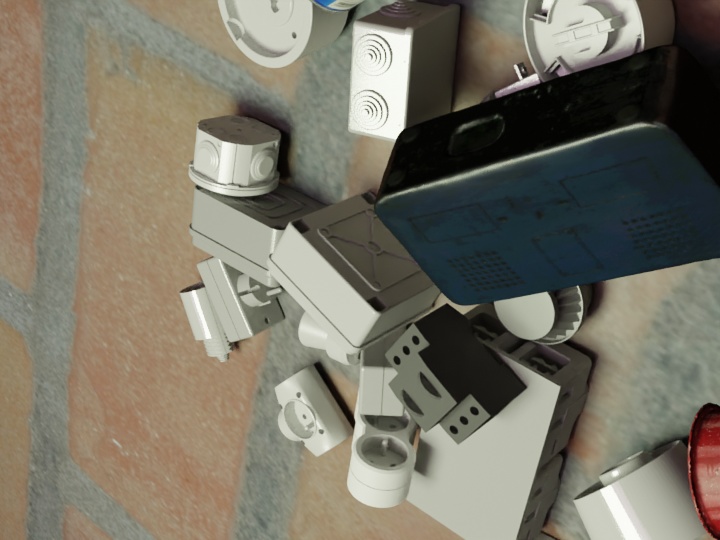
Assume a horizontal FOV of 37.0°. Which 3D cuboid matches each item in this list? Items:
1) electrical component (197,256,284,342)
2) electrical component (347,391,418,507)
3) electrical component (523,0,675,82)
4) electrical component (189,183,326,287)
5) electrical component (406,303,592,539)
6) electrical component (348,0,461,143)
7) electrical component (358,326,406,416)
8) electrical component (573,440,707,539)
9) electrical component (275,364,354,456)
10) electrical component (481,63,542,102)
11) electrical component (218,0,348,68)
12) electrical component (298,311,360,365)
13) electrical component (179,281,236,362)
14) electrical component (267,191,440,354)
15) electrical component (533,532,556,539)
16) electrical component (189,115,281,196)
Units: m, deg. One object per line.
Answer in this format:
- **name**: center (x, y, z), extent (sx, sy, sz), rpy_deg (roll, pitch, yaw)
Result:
- **electrical component**: center (-0.102, 0.017, 1.021), extent (0.076, 0.047, 0.083), rpy_deg (-17, 98, 45)
- **electrical component**: center (0.018, 0.154, 0.922), extent (0.052, 0.138, 0.073), rpy_deg (9, 121, -1)
- **electrical component**: center (0.152, -0.156, 0.698), extent (0.099, 0.064, 0.099), rpy_deg (19, 121, 35)
- **electrical component**: center (-0.089, -0.038, 0.962), extent (0.113, 0.078, 0.057), rpy_deg (27, 123, 31)
- **electrical component**: center (0.111, 0.131, 0.871), extent (0.105, 0.060, 0.186), rpy_deg (29, 126, 30)
- **electrical component**: center (0.032, -0.147, 0.789), extent (0.048, 0.100, 0.099), rpy_deg (16, 120, 22)
- **electrical component**: center (0.038, 0.082, 0.912), extent (0.076, 0.083, 0.047), rpy_deg (3, 117, 0)
- **electrical component**: center (0.207, 0.167, 0.776), extent (0.099, 0.099, 0.064), rpy_deg (-41, 73, 45)
- **electrical component**: center (-0.053, 0.141, 1.037), extent (0.079, 0.044, 0.077), rpy_deg (-37, 83, 45)
- **electrical component**: center (0.118, -0.112, 0.764), extent (0.055, 0.048, 0.066), rpy_deg (-21, 95, 38)
- **electrical component**: center (-0.056, -0.221, 0.857), extent (0.108, 0.060, 0.108), rpy_deg (22, 125, 36)
- **electrical component**: center (-0.021, 0.057, 0.968), extent (0.055, 0.045, 0.045), rpy_deg (22, 123, 33)
- **electrical component**: center (-0.148, 0.053, 1.082), extent (0.043, 0.043, 0.081), rpy_deg (-7, 104, 44)
- **electrical component**: center (0.000, 0.000, 0.877), extent (0.108, 0.109, 0.056), rpy_deg (46, 130, 17)
- **electrical component**: center (0.158, 0.274, 0.906), extent (0.076, 0.047, 0.083), rpy_deg (21, 122, 34)
- **electrical component**: center (-0.109, -0.100, 0.951), extent (0.080, 0.080, 0.051), rpy_deg (27, 121, 31)
